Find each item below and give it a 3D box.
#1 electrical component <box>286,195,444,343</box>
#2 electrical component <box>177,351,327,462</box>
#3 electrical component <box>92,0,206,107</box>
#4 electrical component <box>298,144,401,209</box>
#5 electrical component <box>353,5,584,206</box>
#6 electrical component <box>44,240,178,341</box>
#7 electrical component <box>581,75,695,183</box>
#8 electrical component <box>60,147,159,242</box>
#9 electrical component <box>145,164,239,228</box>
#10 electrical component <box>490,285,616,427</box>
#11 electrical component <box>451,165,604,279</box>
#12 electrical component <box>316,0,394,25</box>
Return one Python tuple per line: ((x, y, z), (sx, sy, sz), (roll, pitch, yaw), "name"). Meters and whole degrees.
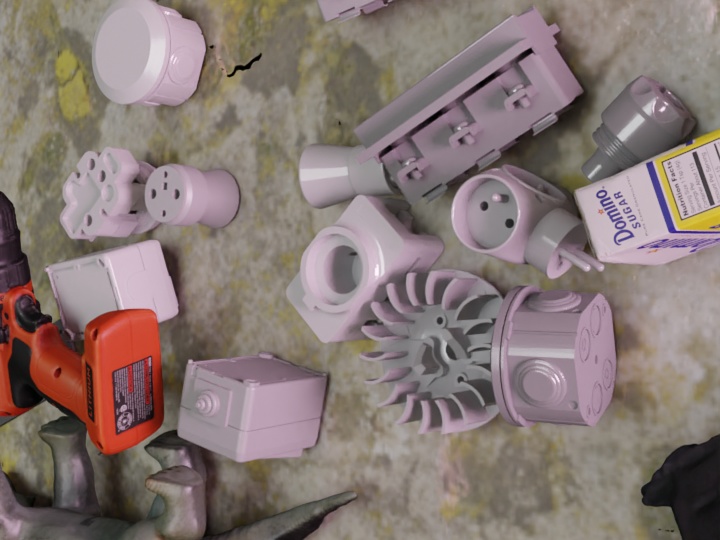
((0.000, 0.000, 0.695), (0.050, 0.056, 0.089), (50, 116, 25), "electrical component")
((-0.077, 0.095, 0.724), (0.062, 0.096, 0.061), (15, 99, 35), "electrical component")
((-0.161, -0.163, 0.816), (0.080, 0.051, 0.080), (0, 89, 36), "electrical component")
((-0.002, -0.064, 0.707), (0.065, 0.044, 0.044), (-3, 87, 31), "electrical component")
((0.066, -0.094, 0.642), (0.121, 0.079, 0.063), (-32, 94, 31), "electrical component")
((-0.192, 0.016, 0.829), (0.096, 0.061, 0.061), (-9, 98, 41), "electrical component")
((0.150, -0.073, 0.595), (0.062, 0.043, 0.043), (-48, 64, 27), "electrical component")
((-0.186, -0.057, 0.829), (0.078, 0.057, 0.058), (-49, 63, 25), "electrical component")
((-0.123, -0.054, 0.784), (0.045, 0.055, 0.045), (0, 89, 36), "electrical component")
((0.108, 0.049, 0.602), (0.051, 0.080, 0.080), (0, 90, 30), "electrical component")
((0.102, -0.022, 0.608), (0.079, 0.077, 0.044), (38, 111, 29), "electrical component")
((0.022, -0.204, 0.675), (0.121, 0.079, 0.063), (-15, 103, 35), "electrical component")
